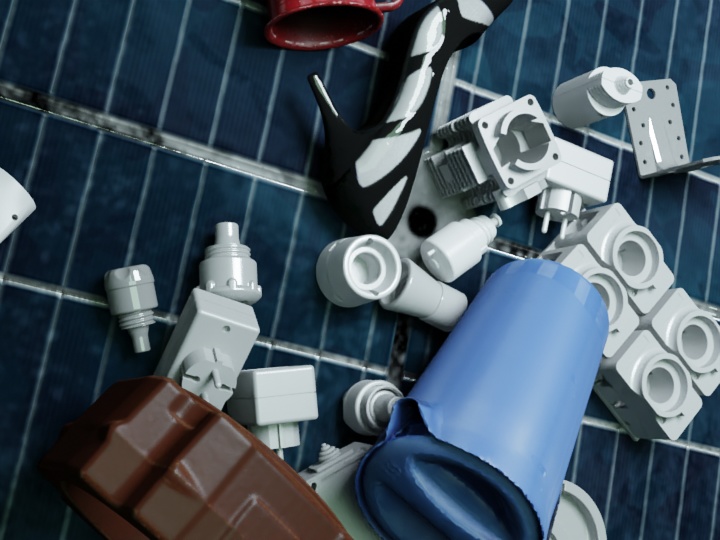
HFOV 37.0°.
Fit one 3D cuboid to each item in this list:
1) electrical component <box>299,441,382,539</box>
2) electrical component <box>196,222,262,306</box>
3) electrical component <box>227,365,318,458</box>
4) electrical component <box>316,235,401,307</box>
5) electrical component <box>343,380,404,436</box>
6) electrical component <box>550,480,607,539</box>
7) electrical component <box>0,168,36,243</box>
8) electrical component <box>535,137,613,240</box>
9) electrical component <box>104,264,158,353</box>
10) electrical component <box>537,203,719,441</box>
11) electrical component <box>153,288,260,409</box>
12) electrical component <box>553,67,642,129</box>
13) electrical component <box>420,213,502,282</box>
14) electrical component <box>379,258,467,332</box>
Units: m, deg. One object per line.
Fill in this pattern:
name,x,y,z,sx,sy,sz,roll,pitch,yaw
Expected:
electrical component,-0.008,0.172,0.806,0.062,0.061,0.096,-27,92,-16
electrical component,-0.098,-0.004,0.795,0.048,0.048,0.062,3,74,-25
electrical component,-0.064,0.110,0.785,0.047,0.066,0.076,-3,85,-26
electrical component,0.000,0.000,0.838,0.055,0.047,0.055,3,83,-25
electrical component,0.015,0.106,0.825,0.043,0.062,0.043,3,83,-25
electrical component,0.138,0.221,0.871,0.108,0.060,0.108,3,83,-25
electrical component,-0.273,-0.042,0.715,0.079,0.043,0.077,46,67,-13
electrical component,0.173,-0.065,0.928,0.066,0.047,0.076,18,76,-23
electrical component,-0.161,0.028,0.766,0.035,0.035,0.061,-11,91,-26
electrical component,0.235,0.046,0.938,0.105,0.060,0.186,-45,103,-23
electrical component,-0.107,0.069,0.747,0.047,0.075,0.083,20,108,-22
electrical component,0.209,-0.153,0.937,0.043,0.081,0.043,3,83,-25
electrical component,0.086,-0.022,0.886,0.078,0.040,0.040,-34,99,-25
electrical component,0.053,0.023,0.865,0.065,0.044,0.044,26,73,-26
